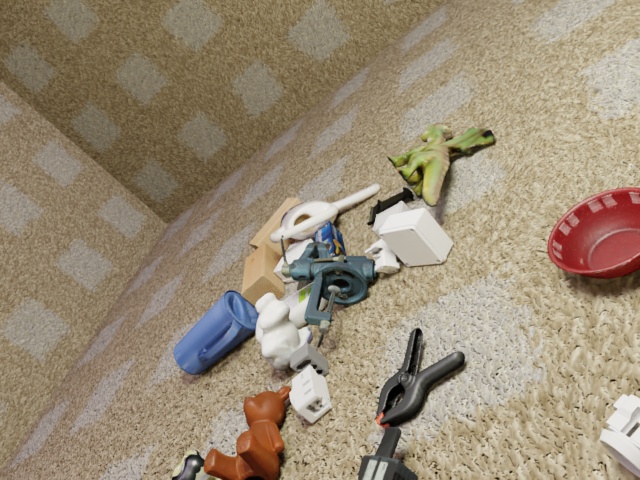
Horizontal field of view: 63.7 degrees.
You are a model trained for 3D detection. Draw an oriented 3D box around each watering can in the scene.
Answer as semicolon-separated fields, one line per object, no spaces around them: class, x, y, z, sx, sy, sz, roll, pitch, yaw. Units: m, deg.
watering can;0.005;-0.077;1.532;0.349;0.103;0.224;-27;8;-11

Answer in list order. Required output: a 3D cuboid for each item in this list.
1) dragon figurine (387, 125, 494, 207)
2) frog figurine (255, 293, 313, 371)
dragon figurine;0.303;-0.204;1.240;0.242;0.120;0.417;-33;24;7
frog figurine;-0.096;0.203;1.130;0.121;0.158;0.141;-34;24;32
